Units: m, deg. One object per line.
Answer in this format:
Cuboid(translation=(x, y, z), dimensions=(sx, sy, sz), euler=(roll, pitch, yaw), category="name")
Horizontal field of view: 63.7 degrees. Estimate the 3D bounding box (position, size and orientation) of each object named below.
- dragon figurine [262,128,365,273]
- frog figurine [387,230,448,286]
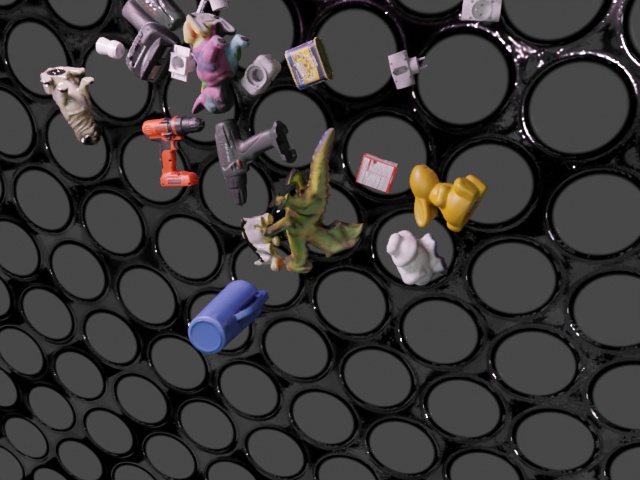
Cuboid(translation=(0.004, -0.067, 1.340), dimensions=(0.241, 0.125, 0.404), euler=(31, -65, -17), category="dragon figurine")
Cuboid(translation=(0.215, 0.042, 1.263), dimensions=(0.159, 0.139, 0.121), euler=(4, -15, -35), category="frog figurine")
